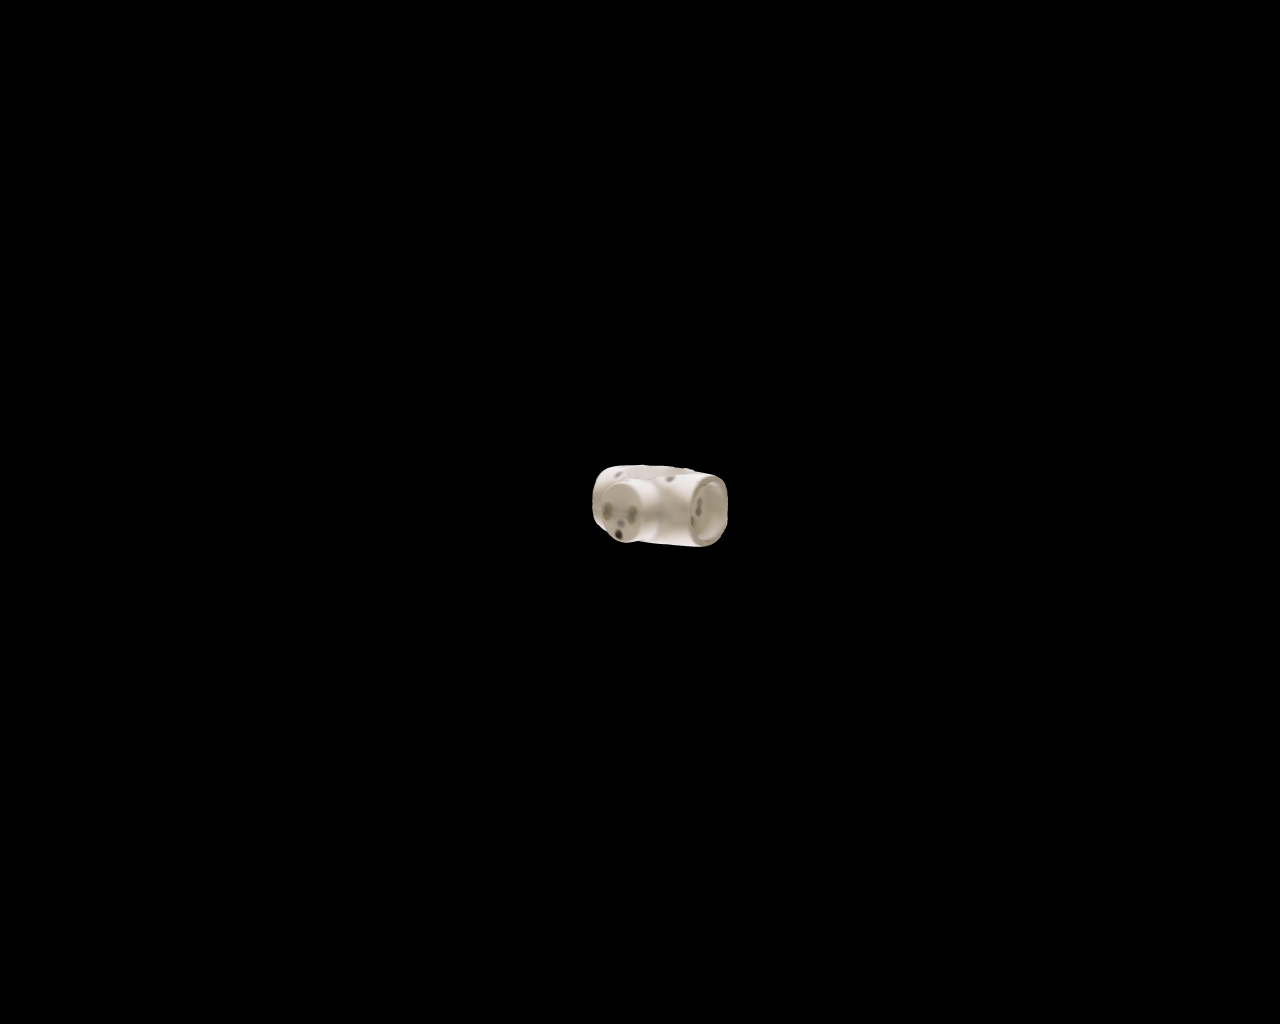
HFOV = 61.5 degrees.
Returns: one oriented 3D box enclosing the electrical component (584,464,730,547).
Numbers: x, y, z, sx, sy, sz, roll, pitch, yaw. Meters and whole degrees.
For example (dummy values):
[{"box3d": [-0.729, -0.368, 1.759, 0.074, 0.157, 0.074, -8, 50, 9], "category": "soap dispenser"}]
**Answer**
[{"box3d": [0.001, -0.003, 0.650, 0.077, 0.044, 0.079, 8, 13, 39], "category": "electrical component"}]
